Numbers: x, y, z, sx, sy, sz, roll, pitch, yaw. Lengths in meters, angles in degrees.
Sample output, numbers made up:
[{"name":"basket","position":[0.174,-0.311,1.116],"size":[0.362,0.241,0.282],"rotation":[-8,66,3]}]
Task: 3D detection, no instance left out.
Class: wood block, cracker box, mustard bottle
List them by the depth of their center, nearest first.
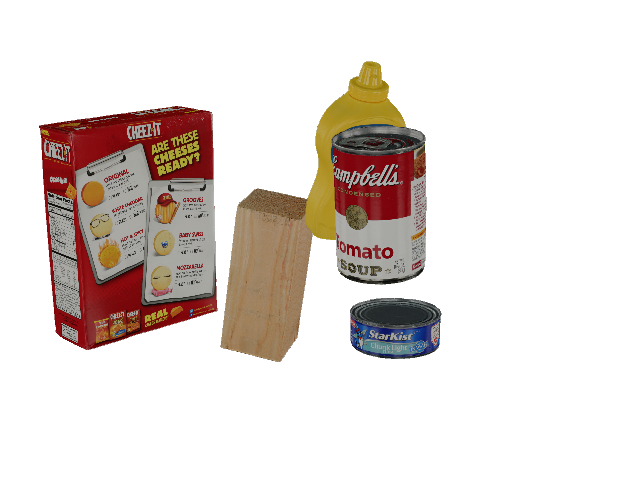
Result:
[{"name":"cracker box","position":[-0.187,-0.017,1.061],"size":[0.163,0.214,0.072],"rotation":[-15,21,-42]},{"name":"mustard bottle","position":[0.041,-0.095,1.119],"size":[0.096,0.192,0.058],"rotation":[-4,31,-20]},{"name":"wood block","position":[-0.071,0.046,1.448],"size":[0.090,0.206,0.090],"rotation":[13,22,10]}]

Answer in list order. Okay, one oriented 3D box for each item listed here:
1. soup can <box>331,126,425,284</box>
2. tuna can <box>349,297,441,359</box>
[{"name":"soup can","position":[0.043,-0.027,0.785],"size":[0.068,0.102,0.068],"rotation":[-2,21,1]},{"name":"tuna can","position":[0.070,0.082,1.004],"size":[0.086,0.034,0.086],"rotation":[0,14,0]}]
